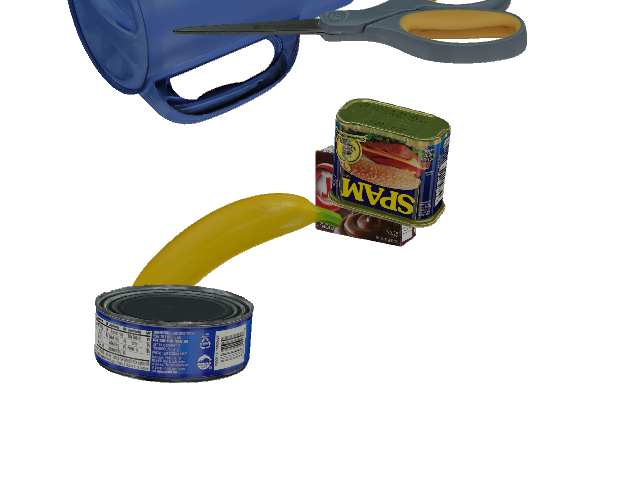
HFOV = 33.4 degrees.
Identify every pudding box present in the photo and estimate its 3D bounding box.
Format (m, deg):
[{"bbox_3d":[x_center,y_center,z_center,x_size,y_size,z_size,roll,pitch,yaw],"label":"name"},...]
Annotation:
[{"bbox_3d":[0.048,-0.049,1.148,0.114,0.090,0.039,11,23,30],"label":"pudding box"}]

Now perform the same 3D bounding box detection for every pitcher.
[{"bbox_3d":[-0.076,-0.210,0.896,0.242,0.149,0.145,-25,44,-29],"label":"pitcher"}]

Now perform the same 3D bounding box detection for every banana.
[{"bbox_3d":[-0.081,0.015,0.797,0.198,0.069,0.037,-29,32,8],"label":"banana"}]

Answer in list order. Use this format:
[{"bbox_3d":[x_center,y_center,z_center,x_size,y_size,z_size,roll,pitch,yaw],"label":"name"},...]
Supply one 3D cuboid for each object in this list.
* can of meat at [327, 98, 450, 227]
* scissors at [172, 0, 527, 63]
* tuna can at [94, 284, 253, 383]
[{"bbox_3d":[0.060,-0.068,0.922,0.102,0.084,0.057,17,35,21],"label":"can of meat"},{"bbox_3d":[0.023,-0.134,0.623,0.202,0.016,0.096,10,41,20],"label":"scissors"},{"bbox_3d":[-0.080,0.050,0.583,0.086,0.034,0.086,4,10,-1],"label":"tuna can"}]
